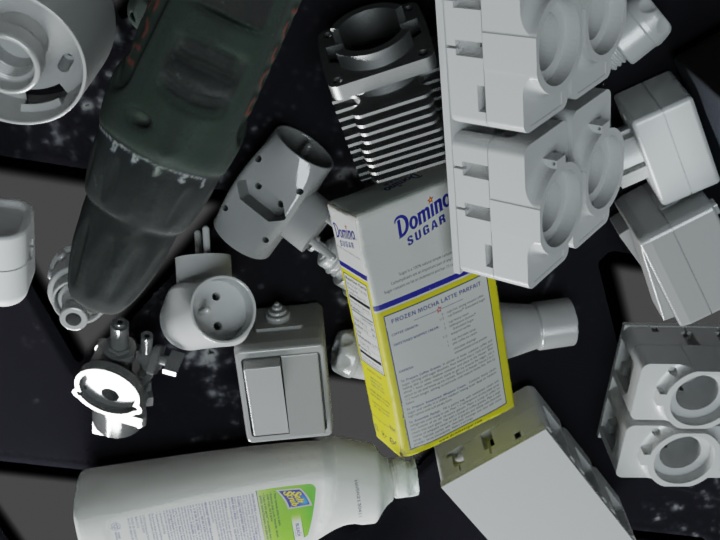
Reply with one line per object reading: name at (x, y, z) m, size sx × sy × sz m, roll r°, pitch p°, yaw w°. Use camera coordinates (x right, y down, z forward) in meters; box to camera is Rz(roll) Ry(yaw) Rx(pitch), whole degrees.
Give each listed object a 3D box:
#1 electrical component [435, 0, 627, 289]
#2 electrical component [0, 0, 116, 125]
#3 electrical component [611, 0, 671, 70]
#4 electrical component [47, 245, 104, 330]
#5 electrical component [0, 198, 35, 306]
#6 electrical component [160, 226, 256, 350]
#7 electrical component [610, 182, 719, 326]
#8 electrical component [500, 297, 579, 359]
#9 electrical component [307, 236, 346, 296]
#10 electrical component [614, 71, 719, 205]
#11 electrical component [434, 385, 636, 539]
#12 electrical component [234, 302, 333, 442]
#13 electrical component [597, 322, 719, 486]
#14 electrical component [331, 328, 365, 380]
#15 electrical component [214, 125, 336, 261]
electrical component at (0.103, -0.096, 0.624) m, size 0.060 × 0.105 × 0.186 m, roll 16°, pitch 126°, yaw 35°
electrical component at (-0.197, -0.137, 0.624) m, size 0.099 × 0.064 × 0.099 m, roll 2°, pitch 133°, yaw 2°
electrical component at (0.157, -0.139, 0.657) m, size 0.061 × 0.035 × 0.035 m, roll -39°, pitch 117°, yaw 20°
electrical component at (-0.183, 0.015, 0.703) m, size 0.048 × 0.062 × 0.048 m, roll -2°, pitch 121°, yaw -4°
electrical component at (-0.259, -0.010, 0.686) m, size 0.095 × 0.053 × 0.059 m, roll 4°, pitch 120°, yaw -8°
electrical component at (-0.102, 0.011, 0.707) m, size 0.043 × 0.077 × 0.079 m, roll -1°, pitch 83°, yaw -25°
electrical component at (0.216, -0.010, 0.724) m, size 0.061 × 0.061 × 0.096 m, roll -28°, pitch 119°, yaw 11°
electrical component at (0.121, 0.040, 0.758) m, size 0.065 × 0.044 × 0.044 m, roll -7°, pitch 121°, yaw -6°
electrical component at (0.000, 0.000, 0.723) m, size 0.078 × 0.040 × 0.040 m, roll 30°, pitch 114°, yaw -21°
electrical component at (0.178, -0.077, 0.689) m, size 0.077 × 0.047 × 0.065 m, roll -24°, pitch 120°, yaw 11°
electrical component at (0.134, 0.169, 0.824) m, size 0.089 × 0.061 × 0.150 m, roll -32°, pitch 118°, yaw 14°
electrical component at (-0.053, 0.068, 0.747) m, size 0.062 × 0.061 × 0.096 m, roll -5°, pitch 121°, yaw -2°
electrical component at (0.283, 0.100, 0.797) m, size 0.186 × 0.060 × 0.105 m, roll 1°, pitch 121°, yaw -6°
electrical component at (0.012, 0.063, 0.765) m, size 0.061 × 0.035 × 0.035 m, roll 12°, pitch 119°, yaw -14°
electrical component at (-0.041, -0.038, 0.686) m, size 0.079 × 0.043 × 0.077 m, roll 38°, pitch 113°, yaw 2°
